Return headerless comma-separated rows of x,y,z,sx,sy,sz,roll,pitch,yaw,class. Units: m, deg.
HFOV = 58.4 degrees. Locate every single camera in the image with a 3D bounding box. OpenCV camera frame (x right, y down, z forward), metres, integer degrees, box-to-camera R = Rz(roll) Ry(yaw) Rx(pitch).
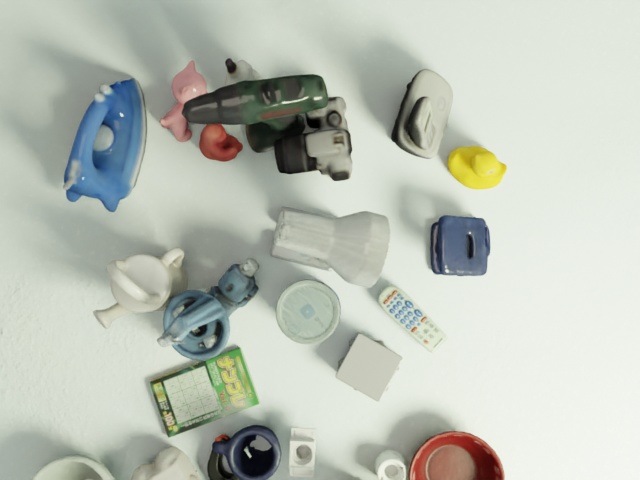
-0.013,-0.176,1.019,0.136,0.101,0.143,-8,85,2,camera

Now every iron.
-0.388,-0.188,1.018,0.118,0.141,0.258,13,86,4,iron

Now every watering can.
-0.302,0.079,0.965,0.101,0.194,0.173,24,87,5,watering can

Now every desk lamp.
0.009,0.003,0.946,0.203,0.213,0.118,12,86,4,desk lamp

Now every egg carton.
-0.253,0.443,0.995,0.107,0.069,0.150,-34,84,0,egg carton

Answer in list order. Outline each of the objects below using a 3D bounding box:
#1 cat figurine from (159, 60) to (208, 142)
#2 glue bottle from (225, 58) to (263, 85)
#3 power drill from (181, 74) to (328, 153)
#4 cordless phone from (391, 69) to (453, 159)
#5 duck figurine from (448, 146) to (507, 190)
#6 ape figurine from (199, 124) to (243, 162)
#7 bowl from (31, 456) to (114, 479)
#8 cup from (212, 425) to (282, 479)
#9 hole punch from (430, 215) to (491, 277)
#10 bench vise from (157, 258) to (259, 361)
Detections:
-0.244,-0.251,1.028,0.067,0.118,0.128,38,88,6,cat figurine
-0.140,-0.278,0.997,0.037,0.173,0.078,36,88,6,glue bottle
-0.098,-0.213,0.972,0.229,0.208,0.075,-15,84,2,power drill
0.181,-0.227,0.971,0.094,0.185,0.148,14,86,4,cordless phone
0.280,-0.134,1.008,0.104,0.086,0.077,23,87,5,duck figurine
-0.186,-0.182,1.032,0.076,0.092,0.078,-15,84,2,ape figurine
-0.420,0.455,1.000,0.167,0.075,0.167,0,85,3,bowl
-0.120,0.356,0.983,0.117,0.095,0.092,9,86,4,cup
0.247,0.009,0.996,0.101,0.091,0.109,-1,85,3,hole punch
-0.193,0.108,0.945,0.121,0.220,0.207,24,87,5,bench vise
